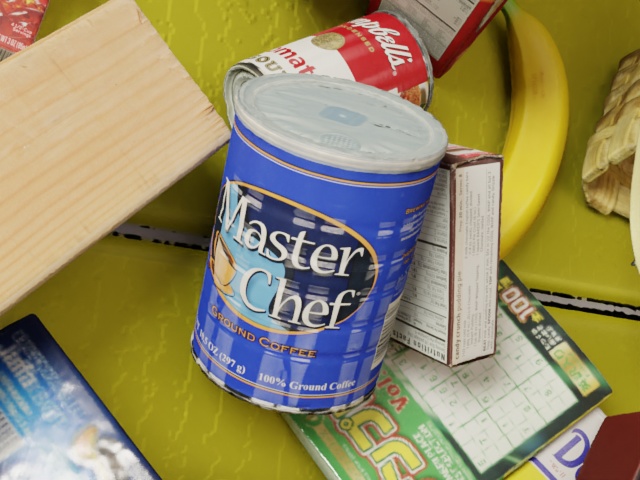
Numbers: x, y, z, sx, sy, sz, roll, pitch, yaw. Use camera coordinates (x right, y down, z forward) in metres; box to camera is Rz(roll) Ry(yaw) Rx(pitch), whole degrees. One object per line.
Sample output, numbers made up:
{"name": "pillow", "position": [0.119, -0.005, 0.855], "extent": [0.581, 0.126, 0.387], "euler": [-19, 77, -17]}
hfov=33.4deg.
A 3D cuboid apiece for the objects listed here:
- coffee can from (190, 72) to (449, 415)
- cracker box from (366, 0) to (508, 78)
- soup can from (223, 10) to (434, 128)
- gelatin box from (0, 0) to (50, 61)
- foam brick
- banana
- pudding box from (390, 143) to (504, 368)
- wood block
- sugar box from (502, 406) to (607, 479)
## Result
{"name": "coffee can", "position": [-0.003, 0.001, 0.532], "extent": [0.102, 0.103, 0.140], "euler": [0, 119, -25]}
{"name": "cracker box", "position": [0.105, -0.194, 0.576], "extent": [0.072, 0.214, 0.164], "euler": [38, 83, 1]}
{"name": "soup can", "position": [0.005, -0.084, 0.608], "extent": [0.102, 0.069, 0.068], "euler": [-25, 91, -27]}
{"name": "gelatin box", "position": [-0.185, -0.139, 0.554], "extent": [0.089, 0.030, 0.073], "euler": [21, 71, -20]}
{"name": "foam brick", "position": [0.181, 0.143, 0.605], "extent": [0.051, 0.053, 0.078], "euler": [39, 65, -13]}
{"name": "banana", "position": [0.123, -0.063, 0.679], "extent": [0.069, 0.037, 0.198], "euler": [12, 73, -8]}
{"name": "pudding box", "position": [0.055, 0.003, 0.581], "extent": [0.039, 0.090, 0.113], "euler": [-14, 111, -34]}
{"name": "wood block", "position": [-0.150, -0.019, 0.488], "extent": [0.091, 0.090, 0.205], "euler": [53, 50, -7]}
{"name": "sugar box", "position": [0.118, 0.180, 0.621], "extent": [0.176, 0.048, 0.093], "euler": [-32, 93, -25]}
